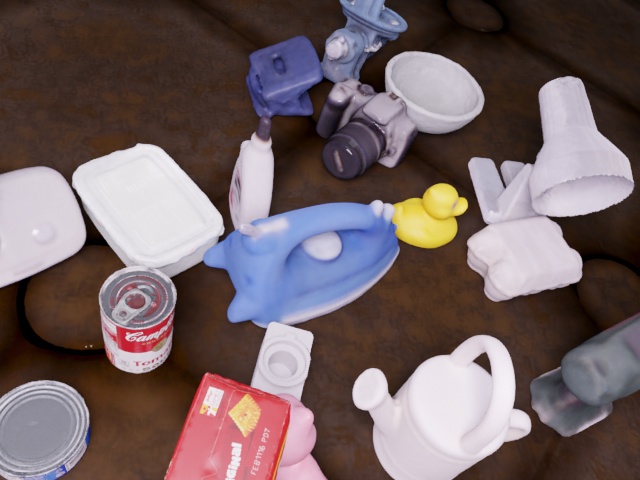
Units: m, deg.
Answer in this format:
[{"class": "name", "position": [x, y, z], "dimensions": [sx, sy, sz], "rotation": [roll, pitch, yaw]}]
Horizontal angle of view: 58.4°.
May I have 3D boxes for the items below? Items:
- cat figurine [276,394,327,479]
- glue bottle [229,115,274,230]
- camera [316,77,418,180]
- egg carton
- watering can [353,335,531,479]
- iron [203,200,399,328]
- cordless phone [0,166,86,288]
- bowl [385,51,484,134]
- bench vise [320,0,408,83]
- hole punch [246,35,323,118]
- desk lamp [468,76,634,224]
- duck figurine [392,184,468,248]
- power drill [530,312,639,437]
[{"class": "cat figurine", "position": [-0.024, 0.195, 0.517], "dimensions": [0.067, 0.117, 0.127], "rotation": [-26, 65, -31]}, {"class": "glue bottle", "position": [-0.077, -0.080, 0.675], "dimensions": [0.037, 0.173, 0.078], "rotation": [-7, 56, -22]}, {"class": "camera", "position": [0.054, -0.160, 0.824], "dimensions": [0.143, 0.101, 0.137], "rotation": [37, 52, 12]}, {"class": "egg carton", "position": [0.276, 0.025, 0.774], "dimensions": [0.151, 0.069, 0.107], "rotation": [-10, 57, -24]}, {"class": "watering can", "position": [0.118, 0.161, 0.539], "dimensions": [0.173, 0.194, 0.100], "rotation": [-7, 56, -22]}, {"class": "iron", "position": [0.006, 0.002, 0.659], "dimensions": [0.259, 0.141, 0.118], "rotation": [-15, 59, -27]}, {"class": "cordless phone", "position": [-0.317, -0.041, 0.561], "dimensions": [0.148, 0.185, 0.094], "rotation": [-31, 67, -33]}, {"class": "bowl", "position": [0.175, -0.227, 0.931], "dimensions": [0.167, 0.074, 0.167], "rotation": [9, 52, -11]}, {"class": "bench vise", "position": [0.086, -0.358, 0.908], "dimensions": [0.121, 0.219, 0.207], "rotation": [17, 51, -4]}, {"class": "hole punch", "position": [-0.056, -0.247, 0.862], "dimensions": [0.101, 0.091, 0.108], "rotation": [-6, 56, -22]}, {"class": "desk lamp", "position": [0.307, -0.099, 0.785], "dimensions": [0.118, 0.213, 0.203], "rotation": [4, 53, -15]}, {"class": "duck figurine", "position": [0.149, -0.041, 0.773], "dimensions": [0.105, 0.086, 0.077], "rotation": [5, 53, -14]}, {"class": "power drill", "position": [0.332, 0.131, 0.620], "dimensions": [0.230, 0.208, 0.075], "rotation": [-15, 60, -27]}]
